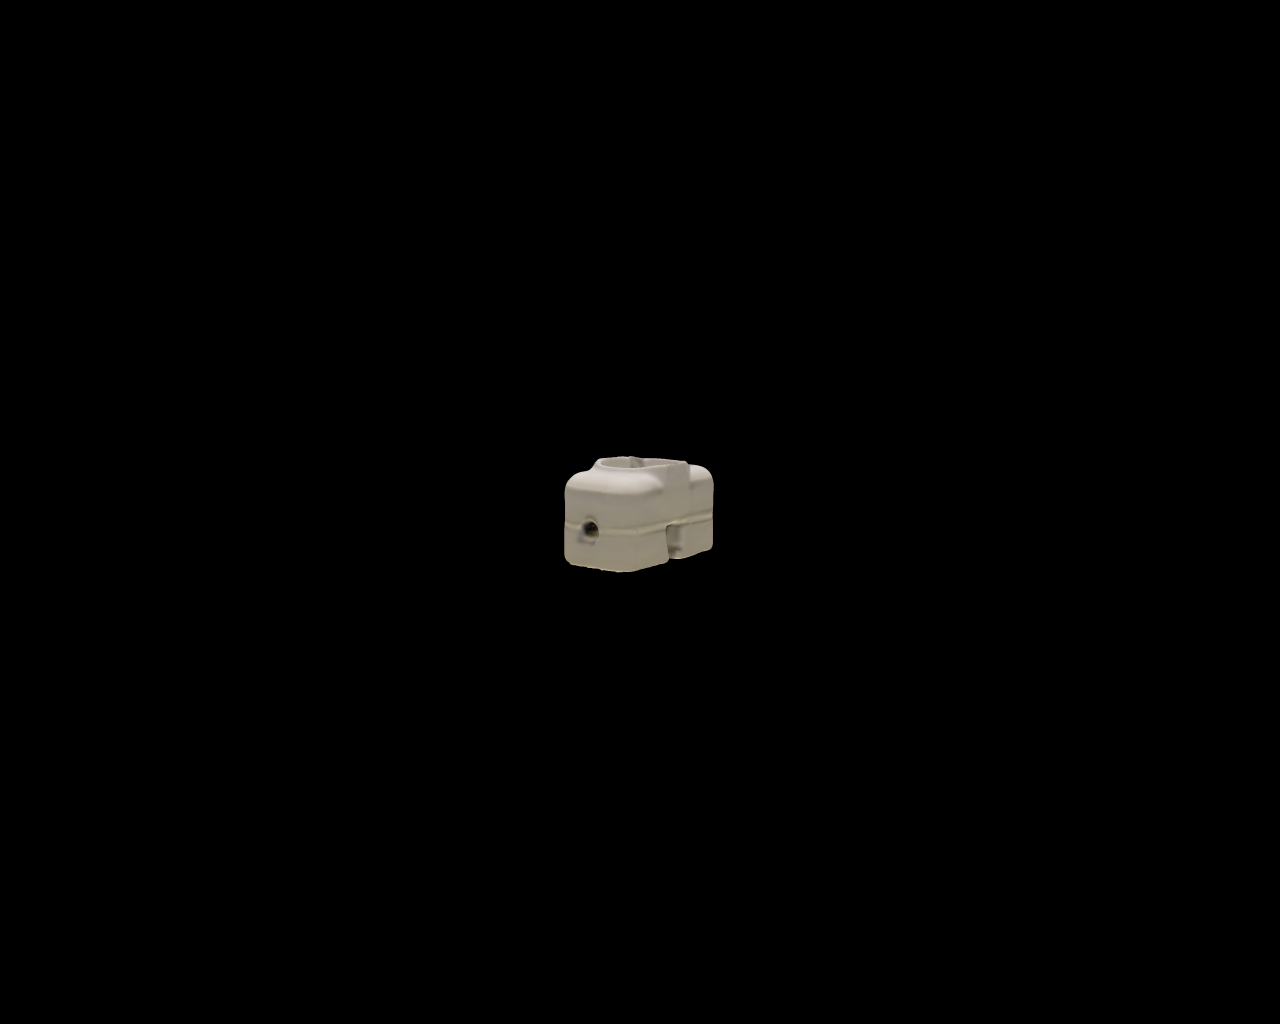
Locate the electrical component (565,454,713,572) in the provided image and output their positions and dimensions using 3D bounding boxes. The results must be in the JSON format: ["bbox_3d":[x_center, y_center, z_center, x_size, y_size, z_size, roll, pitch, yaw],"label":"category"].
[{"bbox_3d":[0.001,-0.003,0.650,0.054,0.059,0.095,7,12,39],"label":"electrical component"}]
